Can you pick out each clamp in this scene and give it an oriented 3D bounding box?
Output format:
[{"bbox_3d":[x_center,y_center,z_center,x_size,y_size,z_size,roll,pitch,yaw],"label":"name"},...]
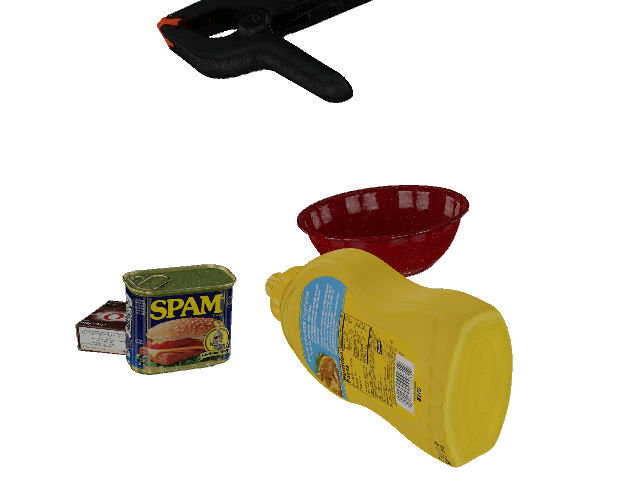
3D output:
[{"bbox_3d":[-0.035,-0.161,0.795,0.172,0.120,0.039,14,-35,22],"label":"clamp"}]

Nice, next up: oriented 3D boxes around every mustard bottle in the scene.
[{"bbox_3d":[0.029,0.057,0.657,0.058,0.096,0.192,-20,29,-35],"label":"mustard bottle"}]

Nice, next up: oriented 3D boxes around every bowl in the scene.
[{"bbox_3d":[0.061,-0.004,1.001,0.162,0.055,0.162,-7,18,2],"label":"bowl"}]

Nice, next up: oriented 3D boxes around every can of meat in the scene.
[{"bbox_3d":[-0.132,0.073,0.995,0.102,0.084,0.057,-5,20,-24],"label":"can of meat"}]

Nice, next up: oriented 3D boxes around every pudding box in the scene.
[{"bbox_3d":[-0.224,0.107,1.288,0.114,0.039,0.090,2,15,15],"label":"pudding box"}]
